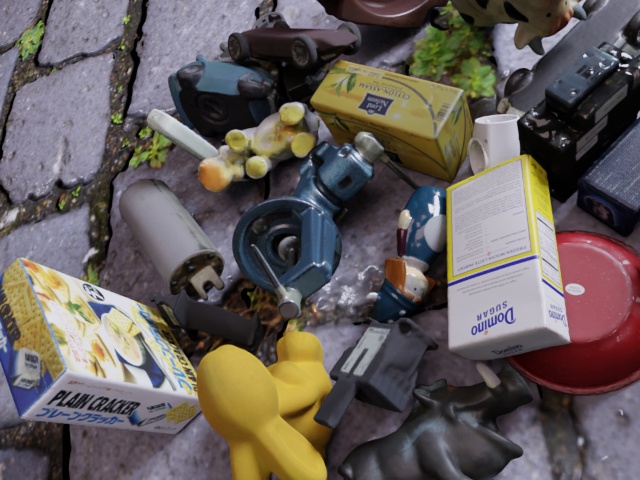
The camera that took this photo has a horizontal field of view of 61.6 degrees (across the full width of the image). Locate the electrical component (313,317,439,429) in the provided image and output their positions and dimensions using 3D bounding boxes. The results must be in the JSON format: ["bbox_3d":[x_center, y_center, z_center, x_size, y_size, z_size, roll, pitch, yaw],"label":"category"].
[{"bbox_3d":[0.048,0.129,0.498,0.075,0.047,0.119,-16,36,58],"label":"electrical component"}]

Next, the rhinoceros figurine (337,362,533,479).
[{"bbox_3d":[0.108,0.186,0.484,0.190,0.073,0.112,-35,47,9],"label":"rhinoceros figurine"}]

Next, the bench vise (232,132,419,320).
[{"bbox_3d":[-0.008,-0.009,0.569,0.224,0.128,0.241,-32,23,17],"label":"bench vise"}]

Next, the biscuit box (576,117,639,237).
[{"bbox_3d":[0.336,-0.099,0.509,0.202,0.059,0.063,-45,58,0],"label":"biscuit box"}]

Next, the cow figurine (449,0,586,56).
[{"bbox_3d":[0.208,-0.273,0.594,0.085,0.127,0.195,-41,18,8],"label":"cow figurine"}]

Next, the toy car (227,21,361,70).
[{"bbox_3d":[-0.035,-0.245,0.684,0.089,0.053,0.202,-27,35,-34],"label":"toy car"}]

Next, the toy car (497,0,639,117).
[{"bbox_3d":[0.281,-0.192,0.581,0.201,0.056,0.074,-46,50,4],"label":"toy car"}]

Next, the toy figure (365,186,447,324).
[{"bbox_3d":[0.097,0.018,0.563,0.064,0.058,0.154,22,75,-3],"label":"toy figure"}]

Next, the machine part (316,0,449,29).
[{"bbox_3d":[0.084,-0.373,0.653,0.201,0.200,0.087,-9,45,-30],"label":"machine part"}]

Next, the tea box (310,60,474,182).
[{"bbox_3d":[0.085,-0.139,0.625,0.170,0.098,0.068,24,78,33],"label":"tea box"}]

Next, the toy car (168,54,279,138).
[{"bbox_3d":[-0.122,-0.211,0.756,0.162,0.109,0.103,6,52,18],"label":"toy car"}]

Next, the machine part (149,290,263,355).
[{"bbox_3d":[-0.131,0.097,0.637,0.139,0.084,0.039,11,50,20],"label":"machine part"}]

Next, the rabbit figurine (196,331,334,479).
[{"bbox_3d":[-0.059,0.163,0.509,0.122,0.173,0.162,-21,55,11],"label":"rabbit figurine"}]

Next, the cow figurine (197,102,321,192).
[{"bbox_3d":[-0.079,-0.122,0.705,0.167,0.098,0.068,-23,104,16],"label":"cow figurine"}]

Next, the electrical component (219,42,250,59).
[{"bbox_3d":[-0.142,-0.272,0.838,0.063,0.021,0.094,-42,58,4],"label":"electrical component"}]

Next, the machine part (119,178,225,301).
[{"bbox_3d":[-0.199,-0.006,0.709,0.079,0.079,0.243,-45,57,0],"label":"machine part"}]

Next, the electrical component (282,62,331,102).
[{"bbox_3d":[-0.017,-0.240,0.751,0.078,0.045,0.102,-14,62,17],"label":"electrical component"}]

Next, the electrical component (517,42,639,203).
[{"bbox_3d":[0.252,-0.115,0.513,0.115,0.134,0.058,-43,57,-1],"label":"electrical component"}]
